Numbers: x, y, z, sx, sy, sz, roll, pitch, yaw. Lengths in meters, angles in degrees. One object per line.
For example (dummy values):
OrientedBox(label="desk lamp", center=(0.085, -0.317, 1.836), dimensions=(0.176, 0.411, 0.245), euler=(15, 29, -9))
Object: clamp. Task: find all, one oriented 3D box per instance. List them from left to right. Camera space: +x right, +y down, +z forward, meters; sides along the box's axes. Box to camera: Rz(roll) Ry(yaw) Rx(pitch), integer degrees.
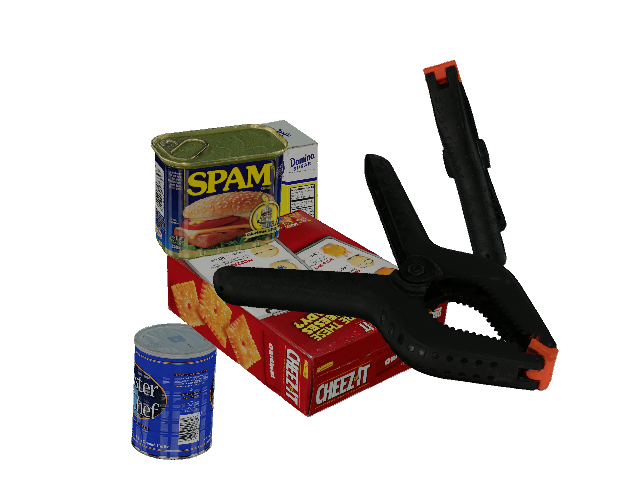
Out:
OrientedBox(label="clamp", center=(0.048, 0.033, 0.665), dimensions=(0.164, 0.036, 0.210), euler=(-33, 53, -28))
OrientedBox(label="clamp", center=(0.121, -0.058, 0.872), dimensions=(0.039, 0.171, 0.120), euler=(-20, 21, 9))

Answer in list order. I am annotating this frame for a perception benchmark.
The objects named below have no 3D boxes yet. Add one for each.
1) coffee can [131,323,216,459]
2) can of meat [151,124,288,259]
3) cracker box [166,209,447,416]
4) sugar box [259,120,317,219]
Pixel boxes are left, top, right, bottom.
OrientedBox(label="coffee can", center=(-0.182, 0.186, 1.329), dimensions=(0.103, 0.140, 0.103), euler=(4, 16, -1))
OrientedBox(label="can of meat", center=(-0.079, -0.038, 0.829), dimensions=(0.102, 0.084, 0.057), euler=(-10, 31, -24))
OrientedBox(label="cracker box", center=(-0.016, 0.059, 0.985), dimensions=(0.163, 0.072, 0.214), euler=(-20, 36, -35))
OrientedBox(label="sugar box", center=(-0.040, -0.041, 1.232), dimensions=(0.048, 0.176, 0.093), euler=(-14, 27, -22))
